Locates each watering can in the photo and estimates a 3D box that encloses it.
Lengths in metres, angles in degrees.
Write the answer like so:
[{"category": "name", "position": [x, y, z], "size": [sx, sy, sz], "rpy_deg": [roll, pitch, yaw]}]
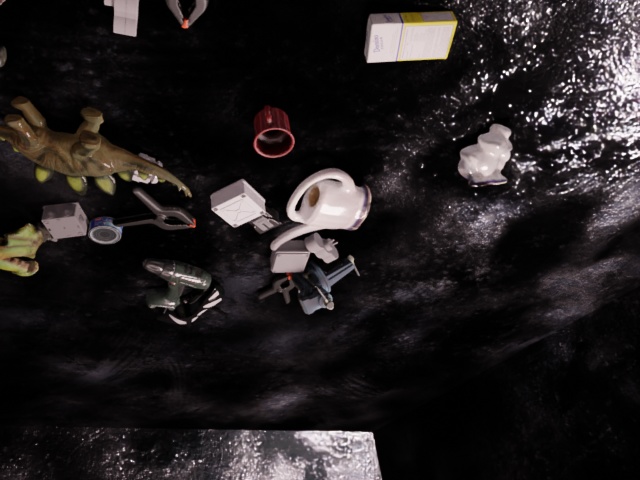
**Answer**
[{"category": "watering can", "position": [0.004, -0.072, 1.440], "size": [0.224, 0.106, 0.340], "rpy_deg": [8, 139, -25]}]

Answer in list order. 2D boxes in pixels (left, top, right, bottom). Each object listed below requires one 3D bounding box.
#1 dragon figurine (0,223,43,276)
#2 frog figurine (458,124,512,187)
[{"category": "dragon figurine", "position": [-0.845, -0.010, 1.318], "size": [0.243, 0.125, 0.400], "rpy_deg": [-11, 147, -15]}, {"category": "frog figurine", "position": [0.439, -0.230, 1.370], "size": [0.137, 0.124, 0.157], "rpy_deg": [0, 107, -2]}]
